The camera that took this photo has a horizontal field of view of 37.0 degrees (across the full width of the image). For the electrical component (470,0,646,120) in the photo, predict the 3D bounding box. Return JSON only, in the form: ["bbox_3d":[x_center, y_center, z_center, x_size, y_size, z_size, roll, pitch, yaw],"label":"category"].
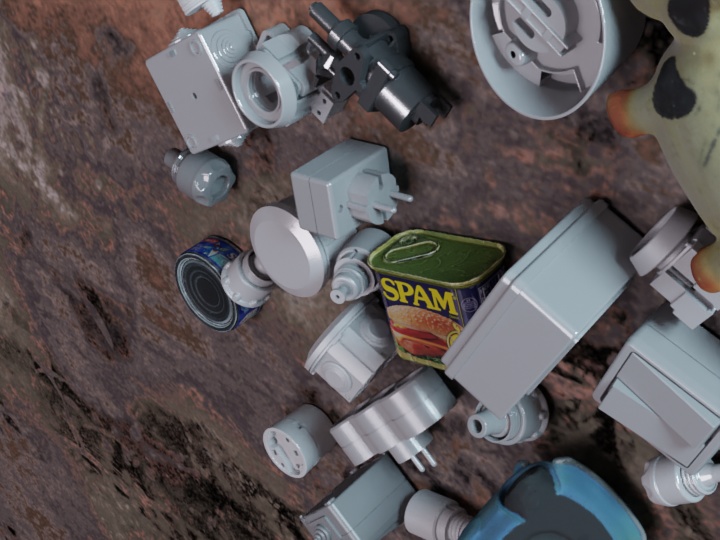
[{"bbox_3d":[0.107,-0.140,0.598,0.099,0.064,0.099,27,135,31],"label":"electrical component"}]

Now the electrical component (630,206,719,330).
[{"bbox_3d":[0.192,-0.004,0.627,0.055,0.048,0.066,42,141,4],"label":"electrical component"}]

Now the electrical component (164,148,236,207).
[{"bbox_3d":[-0.141,-0.084,0.920,0.062,0.043,0.043,32,137,28],"label":"electrical component"}]

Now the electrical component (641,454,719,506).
[{"bbox_3d":[0.220,0.137,0.714,0.061,0.035,0.035,-24,99,50],"label":"electrical component"}]

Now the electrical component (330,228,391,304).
[{"bbox_3d":[0.000,0.000,0.812,0.040,0.078,0.040,14,126,20],"label":"electrical component"}]

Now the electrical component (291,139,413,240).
[{"bbox_3d":[0.002,-0.055,0.772,0.077,0.066,0.047,19,130,37],"label":"electrical component"}]

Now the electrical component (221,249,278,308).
[{"bbox_3d":[-0.088,0.000,0.929,0.048,0.048,0.062,52,136,3],"label":"electrical component"}]

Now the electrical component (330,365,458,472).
[{"bbox_3d":[0.036,0.135,0.892,0.073,0.052,0.138,53,142,2],"label":"electrical component"}]

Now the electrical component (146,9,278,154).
[{"bbox_3d":[-0.113,-0.144,0.840,0.100,0.048,0.099,-11,109,50],"label":"electrical component"}]

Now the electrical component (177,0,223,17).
[{"bbox_3d":[-0.125,-0.225,0.796,0.043,0.043,0.081,-19,103,51],"label":"electrical component"}]

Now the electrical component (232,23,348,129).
[{"bbox_3d":[-0.055,-0.137,0.777,0.078,0.057,0.058,46,142,10],"label":"electrical component"}]

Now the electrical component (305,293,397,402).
[{"bbox_3d":[-0.002,0.062,0.855,0.051,0.080,0.080,42,141,7],"label":"electrical component"}]

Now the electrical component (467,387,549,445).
[{"bbox_3d":[0.104,0.107,0.786,0.048,0.062,0.048,9,103,43],"label":"electrical component"}]

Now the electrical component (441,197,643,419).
[{"bbox_3d":[0.117,0.024,0.676,0.056,0.109,0.108,42,141,11],"label":"electrical component"}]

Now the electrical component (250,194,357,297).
[{"bbox_3d":[-0.045,-0.023,0.858,0.080,0.051,0.080,27,135,31],"label":"electrical component"}]

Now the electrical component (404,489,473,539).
[{"bbox_3d":[0.074,0.216,0.923,0.078,0.040,0.040,14,127,40],"label":"electrical component"}]

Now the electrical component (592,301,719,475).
[{"bbox_3d":[0.202,0.079,0.666,0.096,0.061,0.061,39,140,19],"label":"electrical component"}]

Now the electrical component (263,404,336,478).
[{"bbox_3d":[-0.055,0.159,1.010,0.055,0.047,0.055,27,135,31],"label":"electrical component"}]

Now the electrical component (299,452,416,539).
[{"bbox_3d":[-0.002,0.219,0.959,0.061,0.096,0.062,53,142,2],"label":"electrical component"}]
